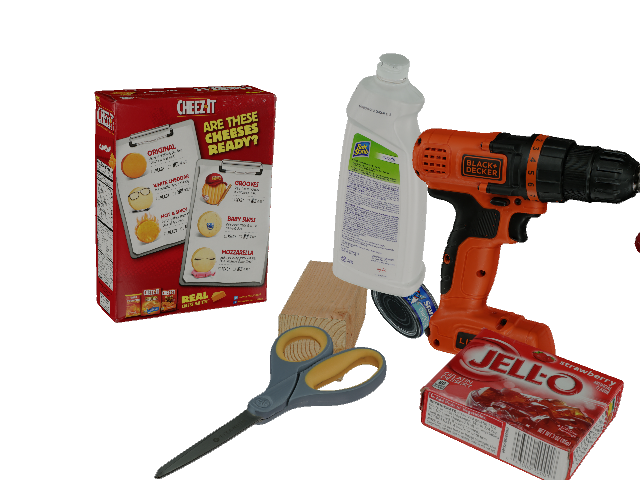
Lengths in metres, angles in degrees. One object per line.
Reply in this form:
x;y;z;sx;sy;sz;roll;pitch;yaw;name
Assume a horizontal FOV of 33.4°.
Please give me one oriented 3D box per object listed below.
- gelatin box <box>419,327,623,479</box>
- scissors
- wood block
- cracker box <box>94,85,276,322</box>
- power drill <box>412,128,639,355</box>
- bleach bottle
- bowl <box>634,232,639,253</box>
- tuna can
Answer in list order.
0.110;0.089;0.588;0.089;0.030;0.073;21;35;29;gelatin box
-0.045;0.108;0.768;0.201;0.016;0.096;-16;35;-28;scissors
0.006;0.107;1.483;0.091;0.090;0.206;6;20;9;wood block
-0.133;-0.039;1.034;0.163;0.214;0.072;-7;19;-30;cracker box
0.159;0.006;0.859;0.185;0.188;0.057;11;16;29;power drill
0.070;-0.068;1.094;0.103;0.251;0.068;15;34;15;bleach bottle
0.409;0.028;1.108;0.162;0.055;0.162;-3;22;1;bowl
0.101;0.076;1.285;0.033;0.086;0.086;-38;17;-22;tuna can
